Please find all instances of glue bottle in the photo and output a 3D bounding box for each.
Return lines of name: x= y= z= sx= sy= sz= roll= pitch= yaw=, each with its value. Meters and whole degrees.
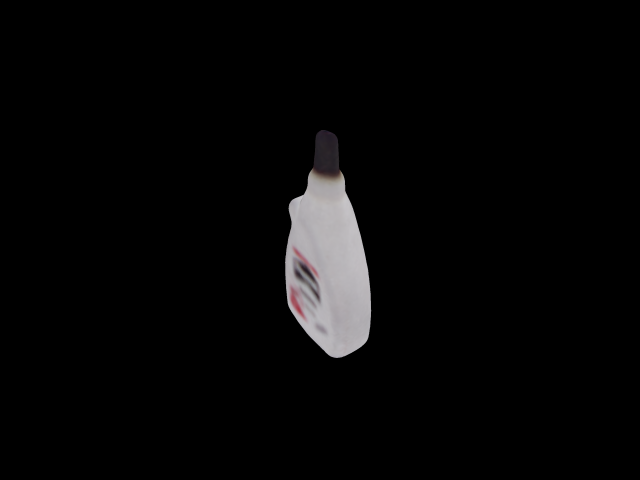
glue bottle: x=0.004 y=0.001 z=0.400 sx=0.037 sy=0.173 sz=0.078 roll=-26 pitch=45 yaw=-28
